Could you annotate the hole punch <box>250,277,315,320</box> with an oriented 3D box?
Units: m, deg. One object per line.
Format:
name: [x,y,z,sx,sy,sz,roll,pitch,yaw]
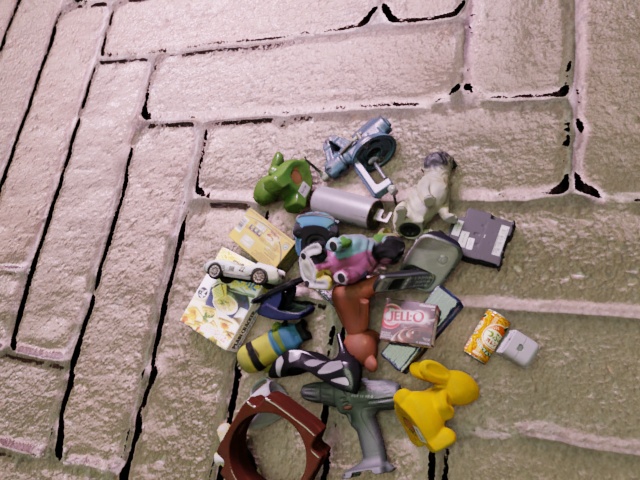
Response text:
hole punch: [-0.083,0.149,1.264,0.116,0.142,0.092,-23,89,20]

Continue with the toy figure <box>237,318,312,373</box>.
toy figure: [-0.111,0.246,1.258,0.180,0.089,0.082,-29,60,12]

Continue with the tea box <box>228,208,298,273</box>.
tea box: [-0.136,0.007,1.360,0.170,0.068,0.098,39,89,25]

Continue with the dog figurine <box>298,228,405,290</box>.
dog figurine: [0.083,0.036,1.209,0.192,0.219,0.108,-17,88,48]

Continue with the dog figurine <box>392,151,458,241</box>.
dog figurine: [0.241,-0.106,1.262,0.172,0.121,0.191,-24,37,32]

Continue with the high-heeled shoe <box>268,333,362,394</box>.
high-heeled shoe: [-0.014,0.303,1.178,0.249,0.086,0.145,-34,50,28]

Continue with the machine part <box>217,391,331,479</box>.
machine part: [-0.095,0.436,1.120,0.202,0.087,0.201,31,95,16]

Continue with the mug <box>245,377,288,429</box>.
mug: [-0.135,0.375,1.231,0.107,0.080,0.110,-39,51,9]

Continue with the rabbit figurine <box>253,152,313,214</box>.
rabbit figurine: [-0.110,-0.150,1.375,0.170,0.121,0.159,-14,50,45]

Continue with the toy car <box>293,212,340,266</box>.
toy car: [-0.003,-0.004,1.292,0.109,0.161,0.103,3,29,10]

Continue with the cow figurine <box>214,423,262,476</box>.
cow figurine: [-0.184,0.495,1.211,0.098,0.068,0.167,-12,72,10]

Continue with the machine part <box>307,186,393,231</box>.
machine part: [0.064,-0.077,1.298,0.244,0.079,0.079,19,79,33]

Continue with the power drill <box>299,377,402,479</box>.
power drill: [0.073,0.398,1.152,0.232,0.085,0.207,-13,61,15]

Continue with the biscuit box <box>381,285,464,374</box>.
biscuit box: [0.224,0.195,1.169,0.063,0.059,0.202,40,89,28]

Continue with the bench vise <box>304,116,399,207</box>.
bench vise: [0.106,-0.182,1.309,0.224,0.128,0.241,-33,58,6]

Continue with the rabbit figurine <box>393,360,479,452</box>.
rabbit figurine: [0.239,0.321,1.096,0.173,0.122,0.162,-27,78,-14]

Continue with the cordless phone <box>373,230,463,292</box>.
cordless phone: [0.200,0.051,1.144,0.089,0.184,0.146,55,135,33]

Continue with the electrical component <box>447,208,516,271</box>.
electrical component: [0.352,-0.005,1.192,0.134,0.058,0.115,20,78,25]

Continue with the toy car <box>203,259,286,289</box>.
toy car: [-0.181,0.078,1.275,0.202,0.073,0.056,6,78,19]

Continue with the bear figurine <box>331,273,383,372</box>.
bear figurine: [0.100,0.184,1.201,0.132,0.120,0.195,-20,92,-31]
